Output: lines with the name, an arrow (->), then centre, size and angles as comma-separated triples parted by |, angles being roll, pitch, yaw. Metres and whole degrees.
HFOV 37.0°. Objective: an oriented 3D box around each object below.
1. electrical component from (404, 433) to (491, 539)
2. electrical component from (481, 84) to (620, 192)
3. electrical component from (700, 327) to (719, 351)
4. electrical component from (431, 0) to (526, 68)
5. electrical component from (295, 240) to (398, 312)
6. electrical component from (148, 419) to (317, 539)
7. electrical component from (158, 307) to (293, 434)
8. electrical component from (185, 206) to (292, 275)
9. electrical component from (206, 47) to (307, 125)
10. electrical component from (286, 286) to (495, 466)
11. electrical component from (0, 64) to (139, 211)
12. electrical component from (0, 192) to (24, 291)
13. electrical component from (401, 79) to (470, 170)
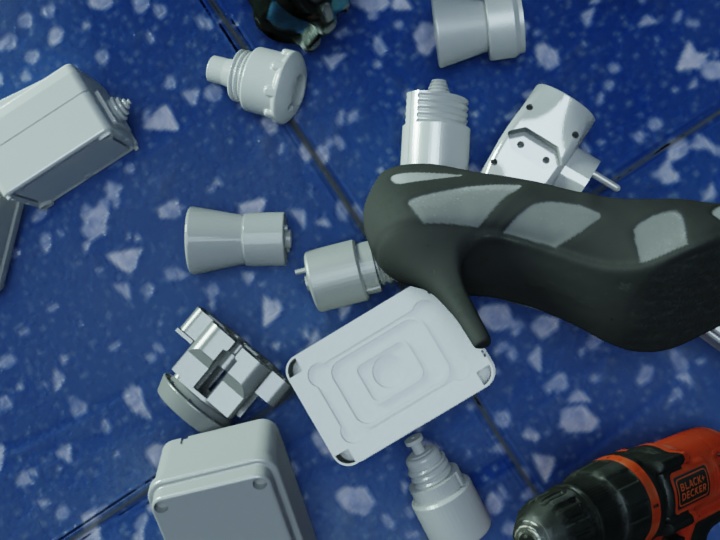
electrical component -> 0.050, 0.137, 0.663 | 0.040, 0.040, 0.078 | -26, 100, 4
electrical component -> 0.124, -0.063, 0.673 | 0.079, 0.043, 0.077 | 33, 90, 7
electrical component -> 0.272, 0.020, 0.647 | 0.109, 0.056, 0.108 | 37, 91, 7
electrical component -> 0.075, -0.154, 0.683 | 0.055, 0.045, 0.045 | -7, 86, 5
electrical component -> 0.000, 0.000, 0.683 | 0.078, 0.040, 0.040 | -14, 85, 5
electrical component -> -0.073, 0.157, 0.650 | 0.078, 0.057, 0.113 | -14, 113, 5
electrical component -> -0.090, 0.070, 0.680 | 0.078, 0.058, 0.057 | 40, 88, 7
electrical component -> -0.077, -0.019, 0.693 | 0.065, 0.044, 0.044 | -1, 86, 1
electrical component -> -0.068, -0.123, 0.697 | 0.062, 0.048, 0.048 | 16, 88, 13
electrical component -> 0.020, 0.062, 0.669 | 0.113, 0.057, 0.078 | -31, 84, 3
electrical component -> -0.194, -0.091, 0.698 | 0.096, 0.062, 0.061 | -32, 84, 3
electrical component -> -0.288, -0.030, 0.706 | 0.113, 0.057, 0.078 | 13, 88, 6
electrical component -> 0.048, -0.080, 0.682 | 0.043, 0.043, 0.081 | 3, 87, 6
